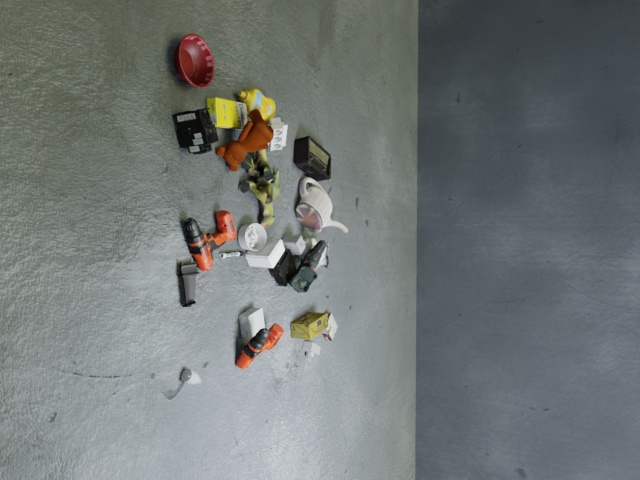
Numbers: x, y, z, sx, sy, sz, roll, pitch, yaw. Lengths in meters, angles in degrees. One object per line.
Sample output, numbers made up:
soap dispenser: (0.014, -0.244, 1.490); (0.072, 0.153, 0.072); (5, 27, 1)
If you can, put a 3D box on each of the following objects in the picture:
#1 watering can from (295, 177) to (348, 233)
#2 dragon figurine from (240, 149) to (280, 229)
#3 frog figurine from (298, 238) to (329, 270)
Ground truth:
watering can: (0.007, -0.114, 2.264); (0.343, 0.103, 0.229); (54, 39, -21)
dragon figurine: (-0.203, -0.240, 1.936); (0.242, 0.122, 0.412); (23, 71, -80)
frog figurine: (-0.049, 0.056, 2.223); (0.159, 0.122, 0.138); (13, 85, -26)
